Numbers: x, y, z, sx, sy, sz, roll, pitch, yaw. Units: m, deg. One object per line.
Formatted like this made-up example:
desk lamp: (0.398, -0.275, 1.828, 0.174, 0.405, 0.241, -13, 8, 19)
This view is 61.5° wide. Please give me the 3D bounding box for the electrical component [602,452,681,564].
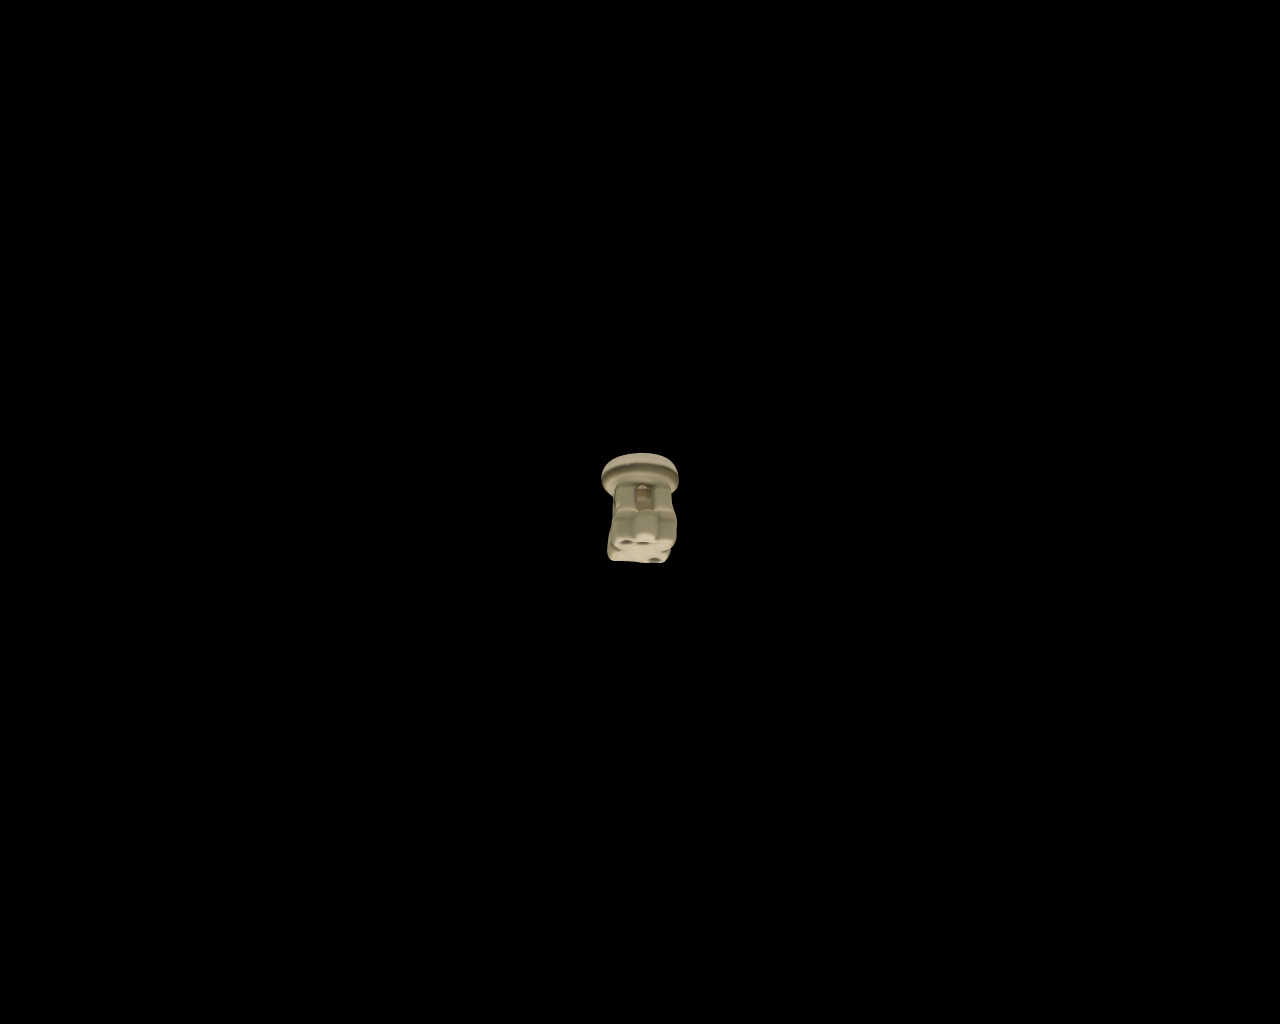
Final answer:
electrical component: (0.001, -0.003, 0.650, 0.048, 0.055, 0.066, 3, -22, -7)
